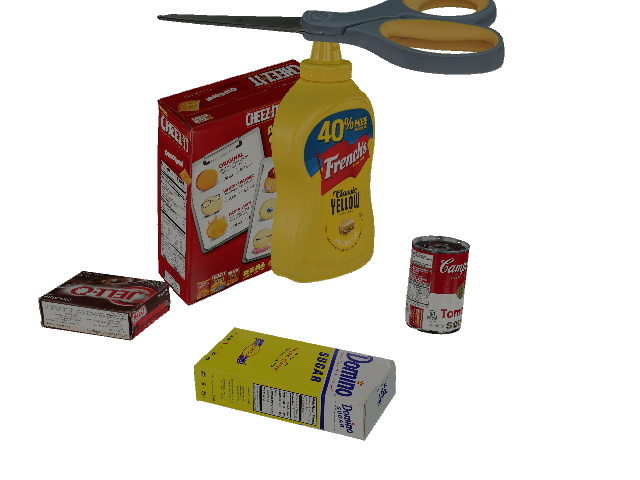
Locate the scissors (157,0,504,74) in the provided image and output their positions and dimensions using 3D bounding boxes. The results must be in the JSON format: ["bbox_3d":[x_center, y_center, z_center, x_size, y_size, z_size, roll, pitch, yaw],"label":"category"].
[{"bbox_3d":[0.014,-0.132,0.623,0.202,0.016,0.096,15,41,21],"label":"scissors"}]

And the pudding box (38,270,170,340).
[{"bbox_3d":[-0.232,0.069,1.153,0.114,0.039,0.090,4,18,19],"label":"pudding box"}]

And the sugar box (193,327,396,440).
[{"bbox_3d":[-0.024,0.134,1.028,0.176,0.048,0.093,7,24,21],"label":"sugar box"}]

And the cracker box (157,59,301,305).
[{"bbox_3d":[-0.081,-0.059,1.071,0.163,0.214,0.072,-23,46,-32],"label":"cracker box"}]

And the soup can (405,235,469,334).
[{"bbox_3d":[0.137,0.052,1.258,0.068,0.102,0.068,4,15,-1],"label":"soup can"}]

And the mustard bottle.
[{"bbox_3d":[0.003,-0.068,0.854,0.096,0.192,0.058,-16,24,-41],"label":"mustard bottle"}]
